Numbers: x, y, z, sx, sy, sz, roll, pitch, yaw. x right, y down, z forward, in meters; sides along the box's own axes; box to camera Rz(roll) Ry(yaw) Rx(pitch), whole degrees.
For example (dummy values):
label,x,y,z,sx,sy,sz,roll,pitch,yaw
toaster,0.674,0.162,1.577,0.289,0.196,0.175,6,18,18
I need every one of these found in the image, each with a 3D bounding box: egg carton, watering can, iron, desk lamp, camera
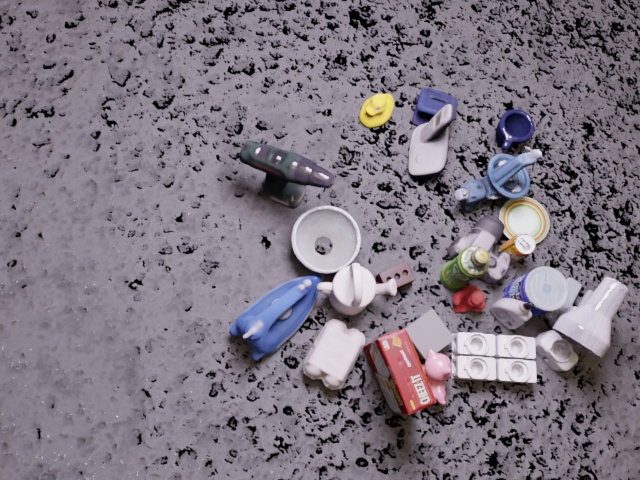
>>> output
label,x,y,z,sx,sy,sz,roll,pitch,yaw
egg carton,0.032,0.263,1.324,0.107,0.069,0.150,28,75,3
watering can,0.084,0.107,1.305,0.173,0.194,0.101,-20,77,-9
iron,-0.084,0.152,1.307,0.258,0.141,0.118,-42,82,-13
desk lamp,0.610,0.171,1.321,0.118,0.213,0.203,33,75,5
camera,0.411,0.013,1.405,0.143,0.101,0.137,36,75,5

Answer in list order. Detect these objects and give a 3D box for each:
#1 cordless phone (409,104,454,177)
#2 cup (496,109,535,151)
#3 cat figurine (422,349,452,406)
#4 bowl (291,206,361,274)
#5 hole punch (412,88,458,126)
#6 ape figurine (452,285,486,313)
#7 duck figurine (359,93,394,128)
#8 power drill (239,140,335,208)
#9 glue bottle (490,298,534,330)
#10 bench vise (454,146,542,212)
label,x,y,z,sx,sy,sz,roll,pitch,yaw
cordless phone,0.284,-0.244,1.419,0.094,0.185,0.147,6,75,-3
cup,0.491,-0.269,1.489,0.091,0.095,0.118,29,75,4
cat figurine,0.269,0.315,1.305,0.067,0.117,0.128,-1,75,-5
bowl,0.013,0.005,1.388,0.167,0.074,0.167,1,75,-4
hole punch,0.302,-0.350,1.497,0.108,0.091,0.101,17,75,0
ape figurine,0.364,0.141,1.372,0.078,0.092,0.076,31,75,4
duck figurine,0.152,-0.350,1.487,0.105,0.086,0.077,-42,82,-13
power drill,-0.077,-0.151,1.353,0.229,0.208,0.076,23,75,2
glue bottle,0.457,0.164,1.332,0.037,0.173,0.078,-41,82,-13
bench vise,0.438,-0.140,1.386,0.207,0.219,0.121,-39,81,-13
